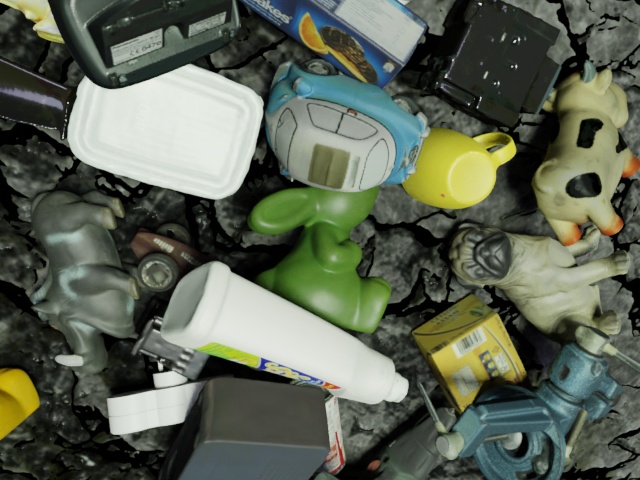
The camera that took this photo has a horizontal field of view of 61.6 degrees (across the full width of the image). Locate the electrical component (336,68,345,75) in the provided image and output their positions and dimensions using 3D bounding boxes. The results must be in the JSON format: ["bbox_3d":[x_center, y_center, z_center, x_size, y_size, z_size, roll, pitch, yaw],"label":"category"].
[{"bbox_3d":[0.030,-0.140,0.564,0.078,0.045,0.102,-17,109,-9],"label":"electrical component"}]

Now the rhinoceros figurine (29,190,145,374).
[{"bbox_3d":[-0.236,0.043,0.540,0.112,0.073,0.190,-8,107,-12],"label":"rhinoceros figurine"}]

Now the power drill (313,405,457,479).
[{"bbox_3d":[0.058,0.292,0.636,0.086,0.207,0.232,42,104,22],"label":"power drill"}]

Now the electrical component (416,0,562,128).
[{"bbox_3d":[0.190,-0.189,0.582,0.134,0.058,0.114,19,103,-17],"label":"electrical component"}]

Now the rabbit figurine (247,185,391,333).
[{"bbox_3d":[-0.001,-0.002,0.579,0.159,0.121,0.170,17,83,-11],"label":"rabbit figurine"}]

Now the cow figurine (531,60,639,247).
[{"bbox_3d":[0.287,-0.105,0.591,0.127,0.085,0.195,44,61,-19],"label":"cow figurine"}]

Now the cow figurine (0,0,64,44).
[{"bbox_3d":[-0.286,-0.234,0.452,0.167,0.068,0.098,12,97,-20],"label":"cow figurine"}]

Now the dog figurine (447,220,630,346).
[{"bbox_3d":[0.246,0.061,0.656,0.191,0.121,0.172,-1,103,2],"label":"dog figurine"}]

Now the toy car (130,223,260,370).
[{"bbox_3d":[-0.107,0.055,0.562,0.053,0.089,0.202,-39,110,16],"label":"toy car"}]

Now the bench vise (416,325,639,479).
[{"bbox_3d":[0.224,0.191,0.581,0.240,0.129,0.223,8,124,-35],"label":"bench vise"}]

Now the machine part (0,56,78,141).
[{"bbox_3d":[-0.289,-0.142,0.494,0.139,0.039,0.084,23,94,-16],"label":"machine part"}]

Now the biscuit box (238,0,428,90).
[{"bbox_3d":[-0.004,-0.223,0.499,0.202,0.063,0.059,33,70,-7],"label":"biscuit box"}]

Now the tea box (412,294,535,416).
[{"bbox_3d":[0.200,0.166,0.679,0.098,0.068,0.169,-30,111,-3],"label":"tea box"}]

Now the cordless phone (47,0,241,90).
[{"bbox_3d":[-0.164,-0.231,0.447,0.146,0.088,0.184,-29,81,-19],"label":"cordless phone"}]

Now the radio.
[{"bbox_3d":[-0.092,0.241,0.579,0.131,0.073,0.229,15,128,-20],"label":"radio"}]

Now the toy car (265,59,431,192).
[{"bbox_3d":[0.014,-0.091,0.503,0.162,0.103,0.109,21,134,5],"label":"toy car"}]

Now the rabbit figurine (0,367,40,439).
[{"bbox_3d":[-0.391,0.150,0.508,0.122,0.162,0.173,-31,93,10],"label":"rabbit figurine"}]

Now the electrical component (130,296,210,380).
[{"bbox_3d":[-0.139,0.111,0.583,0.119,0.075,0.047,28,96,-22],"label":"electrical component"}]
